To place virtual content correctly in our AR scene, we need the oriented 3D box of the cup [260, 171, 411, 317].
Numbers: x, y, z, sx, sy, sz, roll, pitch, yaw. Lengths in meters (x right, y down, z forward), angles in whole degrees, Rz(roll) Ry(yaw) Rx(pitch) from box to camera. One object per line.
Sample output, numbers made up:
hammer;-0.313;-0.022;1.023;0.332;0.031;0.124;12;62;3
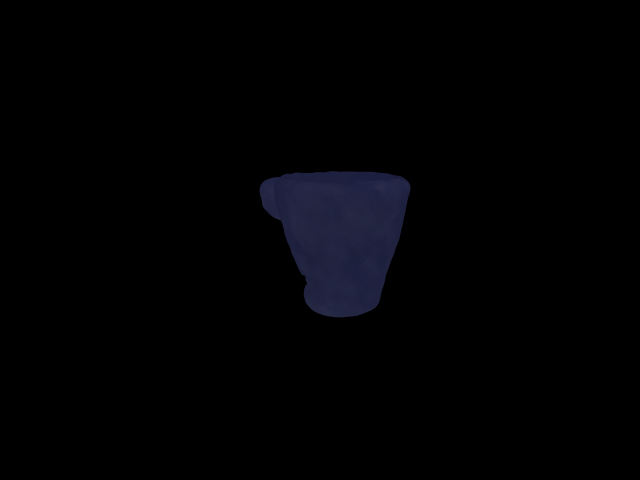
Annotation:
cup;0.004;0.001;0.400;0.117;0.095;0.092;8;14;35
